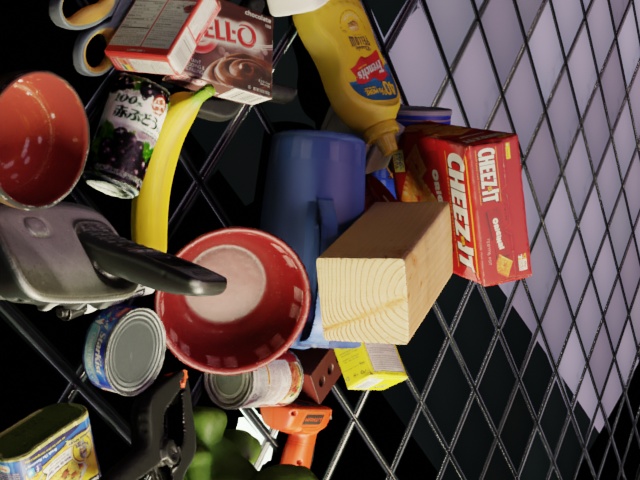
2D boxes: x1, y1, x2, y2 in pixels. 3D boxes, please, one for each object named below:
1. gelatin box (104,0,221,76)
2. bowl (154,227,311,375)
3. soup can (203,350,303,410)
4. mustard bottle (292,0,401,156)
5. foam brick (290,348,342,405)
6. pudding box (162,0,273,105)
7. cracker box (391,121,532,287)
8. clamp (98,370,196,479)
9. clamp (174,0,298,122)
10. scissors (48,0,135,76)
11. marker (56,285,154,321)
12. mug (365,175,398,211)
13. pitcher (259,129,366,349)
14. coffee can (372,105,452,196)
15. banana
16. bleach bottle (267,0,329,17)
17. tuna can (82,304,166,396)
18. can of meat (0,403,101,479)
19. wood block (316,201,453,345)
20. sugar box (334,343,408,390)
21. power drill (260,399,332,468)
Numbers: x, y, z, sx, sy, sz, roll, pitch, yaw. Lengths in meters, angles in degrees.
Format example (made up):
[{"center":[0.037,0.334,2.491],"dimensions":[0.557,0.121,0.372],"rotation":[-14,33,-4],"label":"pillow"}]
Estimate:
[{"center":[-0.141,-0.191,0.962],"dimensions":[0.089,0.073,0.030],"rotation":[-65,148,-26],"label":"gelatin box"},{"center":[-0.093,0.056,1.102],"dimensions":[0.162,0.055,0.162],"rotation":[-5,109,-14],"label":"bowl"},{"center":[-0.074,0.154,1.190],"dimensions":[0.102,0.069,0.068],"rotation":[9,89,-58],"label":"soup can"},{"center":[0.042,-0.185,1.221],"dimensions":[0.096,0.058,0.191],"rotation":[-14,78,-48],"label":"mustard bottle"},{"center":[-0.008,0.154,1.311],"dimensions":[0.078,0.051,0.053],"rotation":[-52,138,-39],"label":"foam brick"},{"center":[-0.099,-0.189,1.048],"dimensions":[0.113,0.039,0.090],"rotation":[12,73,-41],"label":"pudding box"},{"center":[0.159,-0.049,1.257],"dimensions":[0.072,0.214,0.164],"rotation":[-14,105,-17],"label":"cracker box"},{"center":[-0.160,0.207,1.017],"dimensions":[0.164,0.036,0.210],"rotation":[54,29,-45],"label":"clamp"},{"center":[-0.086,-0.166,1.114],"dimensions":[0.171,0.039,0.120],"rotation":[-49,117,-37],"label":"clamp"},{"center":[-0.173,-0.211,0.992],"dimensions":[0.201,0.016,0.096],"rotation":[-30,124,-52],"label":"scissors"},{"center":[-0.202,0.055,1.006],"dimensions":[0.120,0.020,0.020],"rotation":[-19,113,-56],"label":"marker"},{"center":[0.050,-0.033,1.307],"dimensions":[0.093,0.082,0.117],"rotation":[39,21,-37],"label":"mug"},{"center":[-0.008,0.001,1.194],"dimensions":[0.144,0.149,0.243],"rotation":[4,91,-55],"label":"pitcher"},{"center":[0.119,-0.104,1.405],"dimensions":[0.102,0.103,0.140],"rotation":[-14,110,-56],"label":"coffee can"},{"center":[-0.152,-0.058,1.016],"dimensions":[0.037,0.070,0.198],"rotation":[12,96,-32],"label":"banana"},{"center":[-0.045,-0.369,1.116],"dimensions":[0.102,0.068,0.251],"rotation":[-62,142,-59],"label":"bleach bottle"},{"center":[-0.188,0.105,1.026],"dimensions":[0.086,0.034,0.086],"rotation":[-20,114,-55],"label":"tuna can"},{"center":[-0.242,0.202,0.941],"dimensions":[0.101,0.058,0.084],"rotation":[-33,122,-51],"label":"can of meat"},{"center":[0.074,0.029,1.126],"dimensions":[0.205,0.091,0.090],"rotation":[-44,132,-64],"label":"wood block"},{"center":[0.041,0.095,1.304],"dimensions":[0.093,0.048,0.176],"rotation":[15,48,-58],"label":"sugar box"},{"center":[-0.053,0.285,1.268],"dimensions":[0.184,0.057,0.187],"rotation":[13,88,-62],"label":"power drill"}]
